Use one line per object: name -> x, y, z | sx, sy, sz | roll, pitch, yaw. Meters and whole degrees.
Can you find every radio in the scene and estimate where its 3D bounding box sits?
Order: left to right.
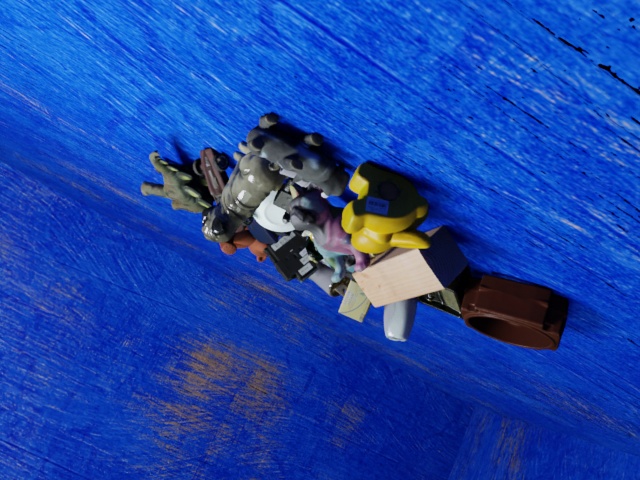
radio -> 0.269, 0.100, 1.209 | 0.131, 0.073, 0.229 | 19, 164, 26

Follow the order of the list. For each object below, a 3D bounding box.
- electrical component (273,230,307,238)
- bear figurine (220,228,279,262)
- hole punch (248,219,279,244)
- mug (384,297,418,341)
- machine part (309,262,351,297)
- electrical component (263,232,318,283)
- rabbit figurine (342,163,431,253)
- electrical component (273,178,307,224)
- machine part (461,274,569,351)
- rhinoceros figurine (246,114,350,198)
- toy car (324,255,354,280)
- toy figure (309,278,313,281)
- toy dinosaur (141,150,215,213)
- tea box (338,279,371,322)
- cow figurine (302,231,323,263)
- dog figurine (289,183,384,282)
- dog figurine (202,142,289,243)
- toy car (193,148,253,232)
electrical component -> -0.082, -0.048, 1.298 | 0.119, 0.075, 0.048 | 32, 165, -34
bear figurine -> -0.192, 0.001, 1.506 | 0.195, 0.120, 0.132 | 33, -177, -35
hole punch -> -0.144, -0.051, 1.366 | 0.115, 0.092, 0.142 | 37, 166, -24
mug -> 0.198, 0.197, 1.334 | 0.081, 0.107, 0.109 | 4, 159, 24
machine part -> 0.003, 0.084, 1.509 | 0.243, 0.079, 0.079 | 38, 176, 39
electrical component -> -0.068, 0.045, 1.428 | 0.134, 0.115, 0.058 | 53, 169, 5
rabbit figurine -> 0.110, -0.036, 0.925 | 0.162, 0.122, 0.173 | 6, 147, -8
electrical component -> -0.057, -0.079, 1.142 | 0.078, 0.045, 0.102 | 27, 138, -20
machine part -> 0.406, 0.157, 1.127 | 0.202, 0.087, 0.200 | 15, 162, 26
rhinoceros figurine -> -0.038, -0.135, 0.912 | 0.190, 0.073, 0.112 | 28, 164, -5
toy car -> 0.095, 0.041, 1.238 | 0.162, 0.103, 0.109 | 24, 167, 5
toy figure -> -0.041, 0.070, 1.627 | 0.180, 0.082, 0.089 | 28, 155, 12
toy dinosaur -> -0.345, -0.139, 1.379 | 0.199, 0.105, 0.471 | 13, 172, 17
tea box -> 0.111, 0.124, 1.360 | 0.068, 0.098, 0.169 | 23, -159, 11
cow figurine -> -0.004, -0.005, 1.263 | 0.068, 0.098, 0.167 | 29, 167, 14
dog figurine -> 0.033, -0.040, 1.079 | 0.108, 0.191, 0.219 | -23, 102, 48
dog figurine -> -0.151, -0.080, 1.063 | 0.121, 0.190, 0.172 | 29, 164, -13
toy car -> -0.221, -0.107, 1.205 | 0.089, 0.053, 0.202 | 0, 120, 42
